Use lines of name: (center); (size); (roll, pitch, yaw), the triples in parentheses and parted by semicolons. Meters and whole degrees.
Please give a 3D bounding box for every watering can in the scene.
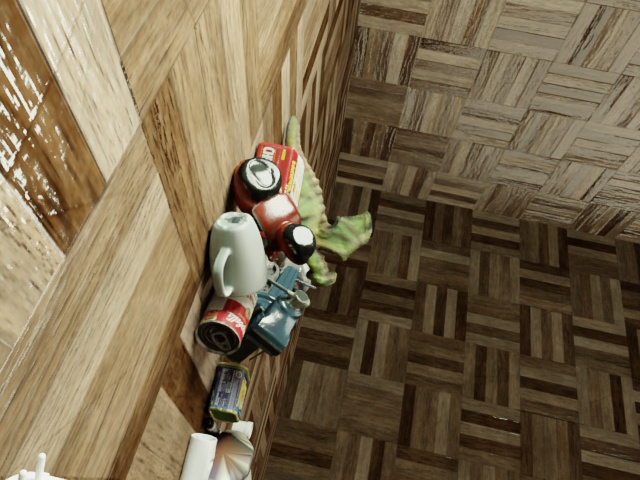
watering can: (-0.179, 0.469, 0.994); (0.352, 0.104, 0.222); (-75, 171, -74)

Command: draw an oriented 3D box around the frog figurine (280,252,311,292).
frog figurine: (-0.069, 0.077, 1.436); (0.163, 0.123, 0.134); (-59, 145, -44)

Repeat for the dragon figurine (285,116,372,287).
dragon figurine: (0.004, -0.059, 1.175); (0.124, 0.243, 0.402); (-62, 166, -60)
